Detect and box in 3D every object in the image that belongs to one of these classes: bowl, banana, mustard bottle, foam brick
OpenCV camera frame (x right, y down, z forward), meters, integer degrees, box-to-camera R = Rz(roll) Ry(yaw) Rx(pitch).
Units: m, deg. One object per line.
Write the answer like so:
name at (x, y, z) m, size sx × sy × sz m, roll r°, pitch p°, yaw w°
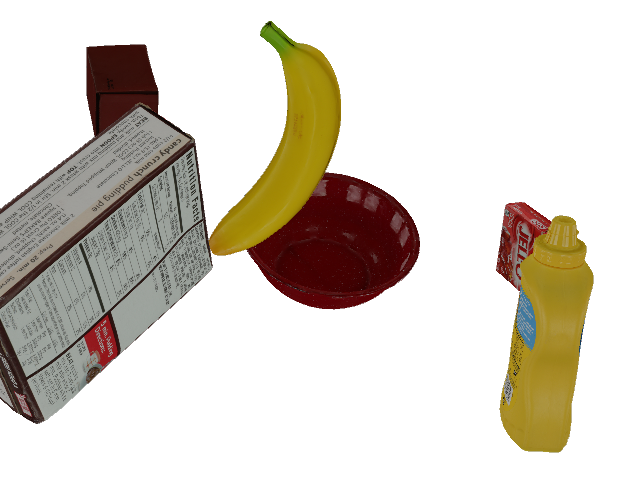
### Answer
bowl at (0.006, 0.010, 0.963) m, size 0.162 × 0.055 × 0.162 m, roll 5°, pitch 43°, yaw -5°
banana at (-0.027, -0.062, 0.753) m, size 0.069 × 0.198 × 0.037 m, roll 18°, pitch 36°, yaw 0°
mustard bottle at (0.186, 0.070, 0.873) m, size 0.058 × 0.192 × 0.096 m, roll 3°, pitch 25°, yaw 2°
foam brick at (-0.168, -0.124, 0.902) m, size 0.053 × 0.051 × 0.078 m, roll -4°, pitch 40°, yaw -15°

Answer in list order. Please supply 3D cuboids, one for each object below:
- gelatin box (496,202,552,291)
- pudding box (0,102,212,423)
gelatin box at (0.231, 0.011, 1.194) m, size 0.030 × 0.089 × 0.073 m, roll -9°, pitch 31°, yaw -22°
pudding box at (-0.097, 0.010, 0.445) m, size 0.039 × 0.113 × 0.090 m, roll 31°, pitch -32°, yaw 23°
